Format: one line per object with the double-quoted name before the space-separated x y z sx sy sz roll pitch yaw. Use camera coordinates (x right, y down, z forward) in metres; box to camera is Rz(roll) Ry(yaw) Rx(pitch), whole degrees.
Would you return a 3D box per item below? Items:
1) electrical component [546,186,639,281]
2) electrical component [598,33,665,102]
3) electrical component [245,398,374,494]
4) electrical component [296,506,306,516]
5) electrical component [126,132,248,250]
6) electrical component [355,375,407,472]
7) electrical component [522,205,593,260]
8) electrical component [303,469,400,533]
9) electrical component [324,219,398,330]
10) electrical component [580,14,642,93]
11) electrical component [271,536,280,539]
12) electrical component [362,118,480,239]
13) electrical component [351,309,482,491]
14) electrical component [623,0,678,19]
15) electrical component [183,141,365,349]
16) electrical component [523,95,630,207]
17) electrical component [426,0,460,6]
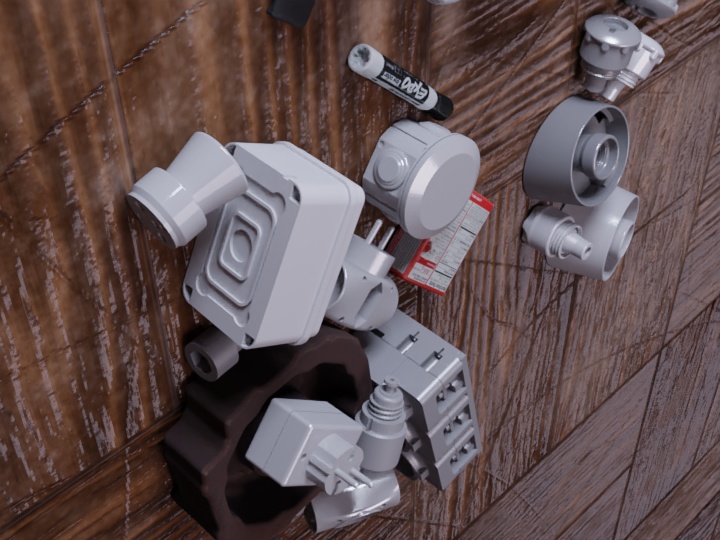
"electrical component" 0.233 -0.039 1.061 0.099 0.064 0.099 -49 152 -38
"electrical component" 0.230 -0.177 0.933 0.048 0.048 0.062 8 119 -55
"electrical component" -0.024 0.126 0.728 0.066 0.077 0.047 15 103 -57
"electrical component" -0.062 0.190 0.877 0.035 0.035 0.061 2 120 -53
"electrical component" -0.098 -0.045 0.612 0.055 0.045 0.045 -44 146 -18
"electrical component" 0.016 0.115 0.807 0.040 0.040 0.078 -17 129 -45
"electrical component" 0.182 -0.030 0.980 0.043 0.062 0.043 -33 141 -32
"electrical component" -0.013 0.198 0.932 0.077 0.044 0.079 -15 163 -19
"electrical component" 0.000 0.000 0.783 0.077 0.043 0.079 22 100 -57
"electrical component" 0.204 -0.178 0.897 0.048 0.048 0.062 -29 146 -36
"electrical component" -0.080 0.268 0.900 0.078 0.057 0.058 -52 148 -8
"electrical component" 0.045 -0.067 0.776 0.080 0.051 0.080 -33 141 -32
"electrical component" 0.042 0.110 0.892 0.062 0.089 0.150 -43 145 -21
"electrical component" 0.252 -0.245 0.902 0.048 0.048 0.062 19 96 -57
"electrical component" -0.054 -0.016 0.665 0.057 0.078 0.113 -5 122 -48
"electrical component" 0.191 -0.104 0.949 0.099 0.064 0.099 -20 119 -41
"electrical component" 0.047 -0.200 0.671 0.048 0.048 0.062 -55 141 -2
